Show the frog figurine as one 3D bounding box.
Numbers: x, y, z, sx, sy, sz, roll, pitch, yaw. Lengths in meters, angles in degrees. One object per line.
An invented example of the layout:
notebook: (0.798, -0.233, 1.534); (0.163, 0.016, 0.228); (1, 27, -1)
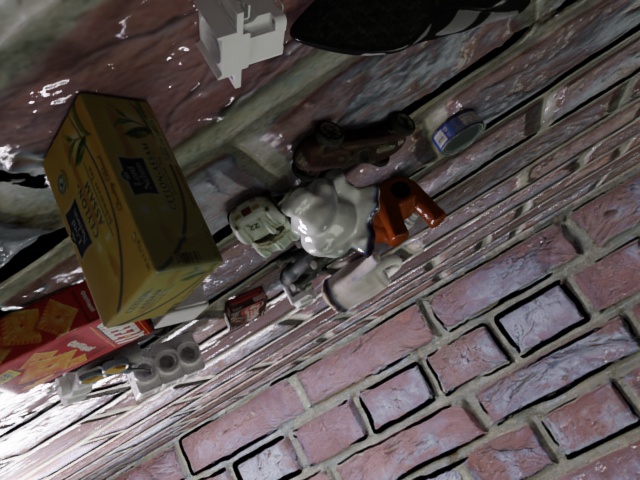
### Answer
frog figurine: (0.002, -0.039, 0.776); (0.159, 0.125, 0.135); (4, 118, -33)

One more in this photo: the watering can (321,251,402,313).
watering can: (0.099, 0.097, 1.312); (0.223, 0.105, 0.345); (-32, 164, 11)
